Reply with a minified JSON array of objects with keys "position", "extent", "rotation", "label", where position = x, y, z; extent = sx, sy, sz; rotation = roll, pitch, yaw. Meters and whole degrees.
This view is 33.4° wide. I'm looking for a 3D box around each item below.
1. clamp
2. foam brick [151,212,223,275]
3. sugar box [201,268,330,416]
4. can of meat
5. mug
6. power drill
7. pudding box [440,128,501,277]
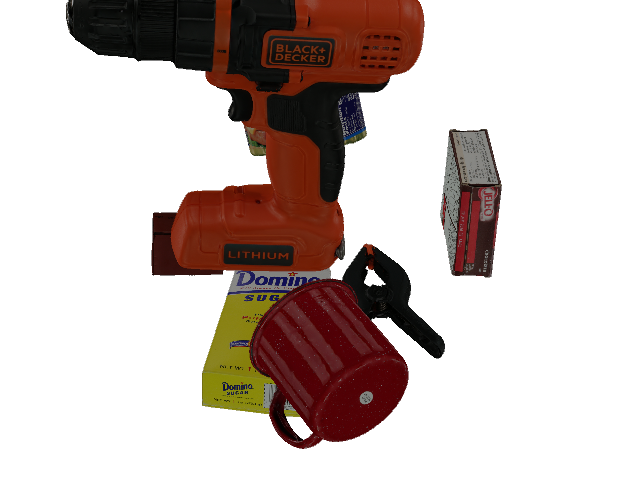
[{"position":[0.076,0.073,1.193],"extent":[0.120,0.171,0.039],"rotation":[5,-43,-2],"label":"clamp"},{"position":[-0.142,0.003,1.145],"extent":[0.078,0.051,0.053],"rotation":[0,25,-10],"label":"foam brick"},{"position":[-0.045,0.082,0.963],"extent":[0.093,0.048,0.176],"rotation":[6,35,3],"label":"sugar box"},{"position":[-0.019,-0.113,0.818],"extent":[0.102,0.084,0.057],"rotation":[1,22,39],"label":"can of meat"},{"position":[0.002,0.097,0.762],"extent":[0.093,0.117,0.082],"rotation":[16,24,-46],"label":"mug"},{"position":[-0.045,-0.064,0.599],"extent":[0.184,0.057,0.188],"rotation":[3,-44,-7],"label":"power drill"},{"position":[0.130,-0.035,0.927],"extent":[0.039,0.090,0.113],"rotation":[1,31,-1],"label":"pudding box"}]
